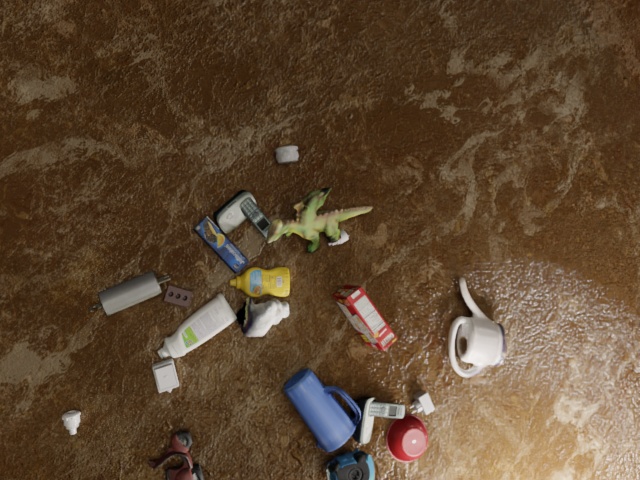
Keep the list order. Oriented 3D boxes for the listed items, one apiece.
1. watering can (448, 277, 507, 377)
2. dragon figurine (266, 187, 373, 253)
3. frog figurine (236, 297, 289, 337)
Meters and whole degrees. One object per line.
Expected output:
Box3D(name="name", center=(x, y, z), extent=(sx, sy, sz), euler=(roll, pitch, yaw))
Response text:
Box3D(name="watering can", center=(0.571, 0.322, 1.862), extent=(0.224, 0.103, 0.351), euler=(13, 79, -17))
Box3D(name="dragon figurine", center=(0.005, -0.084, 1.665), extent=(0.413, 0.237, 0.124), euler=(-28, 66, -16))
Box3D(name="frog figurine", center=(-0.173, 0.249, 1.640), extent=(0.159, 0.125, 0.135), euler=(11, 114, -25))
